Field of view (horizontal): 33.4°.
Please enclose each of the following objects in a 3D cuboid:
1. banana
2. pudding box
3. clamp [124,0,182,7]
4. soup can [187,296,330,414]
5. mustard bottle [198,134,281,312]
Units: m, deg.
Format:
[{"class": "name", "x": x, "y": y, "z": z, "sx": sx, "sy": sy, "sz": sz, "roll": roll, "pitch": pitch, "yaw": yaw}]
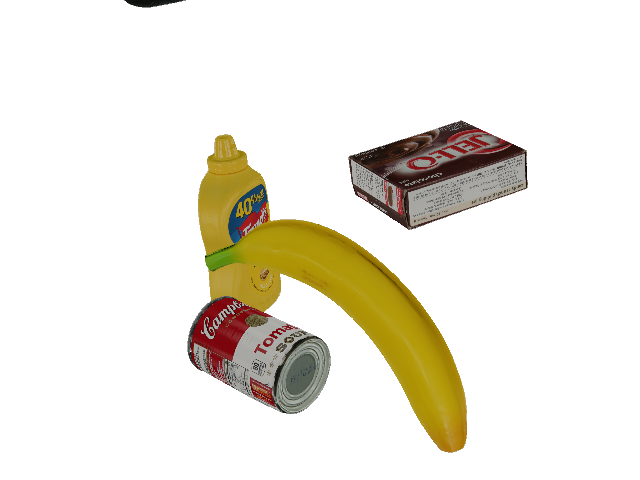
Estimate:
[{"class": "banana", "x": 0.025, "y": 0.045, "z": 0.655, "sx": 0.198, "sy": 0.070, "sz": 0.037, "roll": 38, "pitch": 26, "yaw": 6}, {"class": "pudding box", "x": 0.092, "y": -0.054, "z": 0.841, "sx": 0.113, "sy": 0.039, "sz": 0.090, "roll": -21, "pitch": 28, "yaw": -19}, {"class": "clamp", "x": -0.022, "y": -0.150, "z": 0.558, "sx": 0.171, "sy": 0.039, "sz": 0.120, "roll": 4, "pitch": 42, "yaw": 10}, {"class": "soup can", "x": -0.051, "y": 0.094, "z": 0.880, "sx": 0.102, "sy": 0.068, "sz": 0.068, "roll": 21, "pitch": 13, "yaw": 37}, {"class": "mustard bottle", "x": -0.087, "y": -0.017, "z": 1.116, "sx": 0.058, "sy": 0.191, "sz": 0.096, "roll": 6, "pitch": 26, "yaw": 30}]
